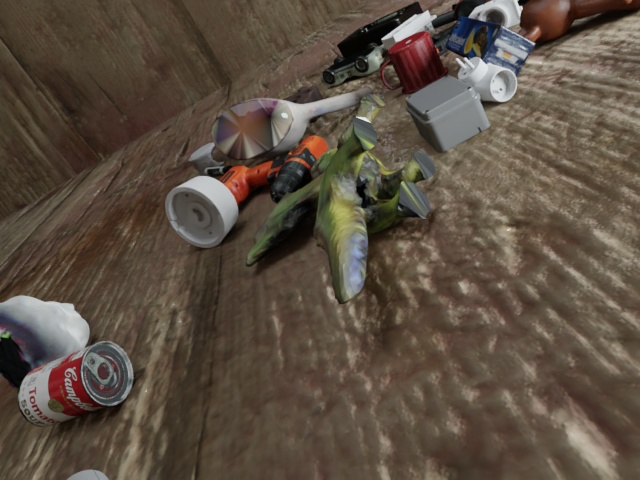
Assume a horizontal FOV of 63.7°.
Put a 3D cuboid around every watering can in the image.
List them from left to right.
[{"bbox_3d":[-0.066,-0.228,0.989,0.346,0.104,0.226,-22,4,12],"label":"watering can"}]

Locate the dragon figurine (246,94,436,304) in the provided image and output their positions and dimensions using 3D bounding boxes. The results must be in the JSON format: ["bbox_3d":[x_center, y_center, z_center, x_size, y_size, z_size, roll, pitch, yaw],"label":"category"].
[{"bbox_3d":[0.002,-0.031,0.614,0.239,0.121,0.419,-36,16,36],"label":"dragon figurine"}]

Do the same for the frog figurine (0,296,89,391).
[{"bbox_3d":[-0.387,0.121,0.723,0.137,0.120,0.162,8,23,6],"label":"frog figurine"}]
